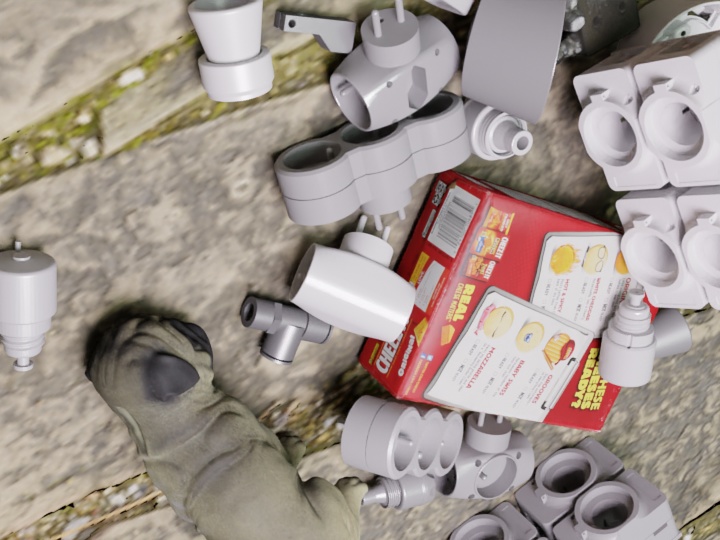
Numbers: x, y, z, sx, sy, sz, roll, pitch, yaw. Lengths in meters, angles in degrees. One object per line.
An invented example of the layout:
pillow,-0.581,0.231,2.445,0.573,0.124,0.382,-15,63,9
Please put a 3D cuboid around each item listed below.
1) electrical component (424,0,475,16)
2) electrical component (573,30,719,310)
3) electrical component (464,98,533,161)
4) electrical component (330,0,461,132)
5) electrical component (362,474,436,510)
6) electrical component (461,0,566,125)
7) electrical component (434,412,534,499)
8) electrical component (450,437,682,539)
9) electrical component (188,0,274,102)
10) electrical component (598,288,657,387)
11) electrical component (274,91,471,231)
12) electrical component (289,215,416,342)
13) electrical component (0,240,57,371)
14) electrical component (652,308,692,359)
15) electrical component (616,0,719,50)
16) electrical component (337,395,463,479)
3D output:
electrical component,0.038,-0.209,0.672,0.095,0.054,0.059,23,100,-36
electrical component,0.230,-0.064,0.754,0.060,0.105,0.186,-33,109,-30
electrical component,0.096,-0.097,0.752,0.043,0.062,0.043,-12,118,-25
electrical component,0.021,-0.140,0.689,0.077,0.043,0.079,-36,146,-18
electrical component,0.028,0.175,0.858,0.061,0.035,0.035,-9,116,-25
electrical component,0.106,-0.150,0.709,0.099,0.064,0.099,18,90,-78
electrical component,0.103,0.143,0.879,0.077,0.044,0.079,-5,116,-28
electrical component,0.164,0.235,0.921,0.186,0.105,0.060,-35,125,-12
electrical component,-0.077,-0.134,0.646,0.045,0.045,0.055,-20,121,-21
electrical component,0.203,0.051,0.810,0.040,0.040,0.078,-11,118,-26
electrical component,0.014,-0.062,0.728,0.138,0.052,0.073,-26,123,-18
electrical component,0.000,0.000,0.749,0.077,0.043,0.079,23,69,-13
electrical component,-0.204,0.024,0.649,0.040,0.040,0.078,-6,115,-28
electrical component,0.247,0.062,0.929,0.065,0.044,0.044,-23,122,-14
electrical component,0.244,-0.156,0.809,0.099,0.064,0.099,-12,118,-24
electrical component,0.019,0.120,0.804,0.138,0.074,0.052,19,84,-63
